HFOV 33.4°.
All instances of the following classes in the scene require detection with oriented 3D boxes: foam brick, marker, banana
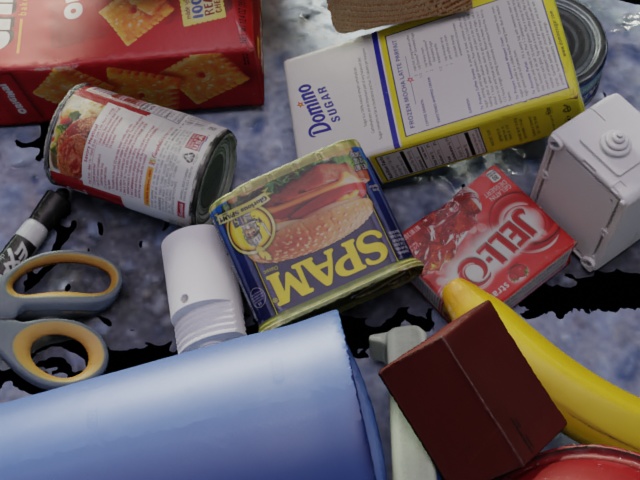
[{"bbox_3d":[0.078,0.082,0.552,0.052,0.051,0.078,-26,82,-48],"label":"foam brick"},{"bbox_3d":[-0.193,0.016,0.661,0.020,0.020,0.121,25,65,15],"label":"marker"},{"bbox_3d":[0.152,0.085,0.584,0.198,0.037,0.069,25,35,1],"label":"banana"}]

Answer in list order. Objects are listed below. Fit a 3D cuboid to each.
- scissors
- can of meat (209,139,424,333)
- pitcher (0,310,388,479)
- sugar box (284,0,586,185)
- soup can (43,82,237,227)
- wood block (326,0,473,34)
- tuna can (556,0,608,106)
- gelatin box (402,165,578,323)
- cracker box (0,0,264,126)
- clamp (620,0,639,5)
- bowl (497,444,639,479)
[{"bbox_3d":[-0.211,0.056,0.620,0.201,0.016,0.096,-12,69,-18],"label":"scissors"},{"bbox_3d":[-0.004,0.001,0.614,0.102,0.057,0.084,-24,78,-2],"label":"can of meat"},{"bbox_3d":[-0.087,0.129,0.530,0.243,0.149,0.145,-13,76,-1],"label":"pitcher"},{"bbox_3d":[0.069,-0.093,0.671,0.176,0.048,0.093,-16,60,15],"label":"sugar box"},{"bbox_3d":[-0.110,-0.051,0.666,0.102,0.068,0.068,18,64,10],"label":"soup can"},{"bbox_3d":[0.044,-0.236,0.705,0.090,0.091,0.206,-9,43,9],"label":"wood block"},{"bbox_3d":[0.148,-0.124,0.714,0.086,0.034,0.086,-1,61,2],"label":"tuna can"},{"bbox_3d":[0.098,0.007,0.647,0.089,0.030,0.073,-35,66,-15],"label":"gelatin box"},{"bbox_3d":[-0.147,-0.167,0.730,0.213,0.072,0.164,-4,61,1],"label":"cracker box"},{"bbox_3d":[0.130,-0.209,0.757,0.210,0.036,0.164,-14,54,-3],"label":"clamp"},{"bbox_3d":[0.118,0.176,0.494,0.162,0.055,0.162,-9,75,34],"label":"bowl"}]
